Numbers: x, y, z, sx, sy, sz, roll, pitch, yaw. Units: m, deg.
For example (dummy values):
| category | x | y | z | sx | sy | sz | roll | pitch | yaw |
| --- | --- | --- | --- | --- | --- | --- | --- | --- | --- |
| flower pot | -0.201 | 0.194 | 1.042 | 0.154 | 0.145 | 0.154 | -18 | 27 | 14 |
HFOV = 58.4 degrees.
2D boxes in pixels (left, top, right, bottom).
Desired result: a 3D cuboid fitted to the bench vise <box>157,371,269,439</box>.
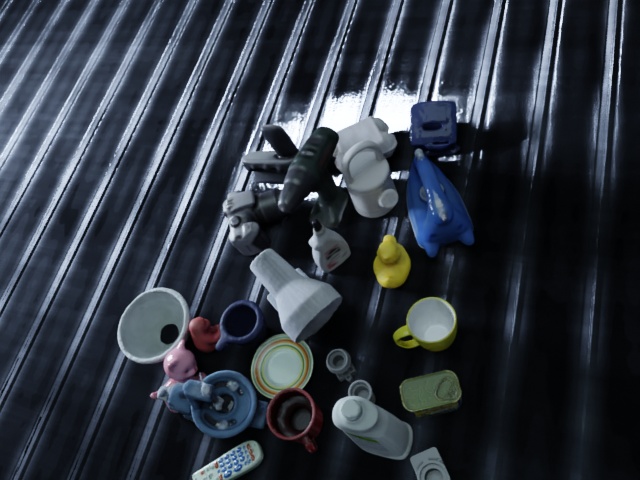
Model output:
| category | x | y | z | sx | sy | sz | roll | pitch | yaw |
| --- | --- | --- | --- | --- | --- | --- | --- | --- | --- |
| bench vise | -0.216 | 0.301 | 1.046 | 0.207 | 0.220 | 0.121 | -12 | 60 | 11 |

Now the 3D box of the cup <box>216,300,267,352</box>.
| category | x | y | z | sx | sy | sz | roll | pitch | yaw |
| --- | --- | --- | --- | --- | --- | --- | --- | --- | --- |
| cup | -0.153 | 0.190 | 1.160 | 0.091 | 0.095 | 0.118 | 35 | 77 | 29 |

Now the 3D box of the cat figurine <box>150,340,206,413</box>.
| category | x | y | z | sx | sy | sz | roll | pitch | yaw |
| --- | --- | --- | --- | --- | --- | --- | --- | --- | --- |
| cat figurine | -0.288 | 0.270 | 1.145 | 0.067 | 0.118 | 0.128 | 31 | 75 | 28 |

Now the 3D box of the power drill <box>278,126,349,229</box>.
| category | x | y | z | sx | sy | sz | roll | pitch | yaw |
| --- | --- | --- | --- | --- | --- | --- | --- | --- | --- |
| power drill | -0.007 | -0.113 | 1.211 | 0.075 | 0.209 | 0.230 | 10 | 66 | 22 |

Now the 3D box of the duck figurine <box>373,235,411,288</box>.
| category | x | y | z | sx | sy | sz | roll | pitch | yaw |
| --- | --- | --- | --- | --- | --- | --- | --- | --- | --- |
| duck figurine | 0.141 | 0.040 | 1.156 | 0.077 | 0.086 | 0.104 | -1 | 62 | 16 |

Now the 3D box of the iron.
| category | x | y | z | sx | sy | sz | roll | pitch | yaw |
| --- | --- | --- | --- | --- | --- | --- | --- | --- | --- |
| iron | 0.226 | -0.102 | 1.173 | 0.118 | 0.142 | 0.258 | -19 | 59 | 7 |

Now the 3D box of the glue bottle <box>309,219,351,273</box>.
| category | x | y | z | sx | sy | sz | roll | pitch | yaw |
| --- | --- | --- | --- | --- | --- | --- | --- | --- | --- |
| glue bottle | 0.011 | 0.004 | 1.163 | 0.078 | 0.173 | 0.037 | -42 | 59 | -7 |

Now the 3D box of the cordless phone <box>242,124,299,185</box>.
| category | x | y | z | sx | sy | sz | roll | pitch | yaw |
| --- | --- | --- | --- | --- | --- | --- | --- | --- | --- |
| cordless phone | -0.118 | -0.211 | 1.311 | 0.147 | 0.185 | 0.094 | 0 | 63 | 17 |

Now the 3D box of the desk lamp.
| category | x | y | z | sx | sy | sz | roll | pitch | yaw |
| --- | --- | --- | --- | --- | --- | --- | --- | --- | --- |
| desk lamp | -0.045 | 0.112 | 1.099 | 0.118 | 0.214 | 0.202 | -43 | 59 | -8 |

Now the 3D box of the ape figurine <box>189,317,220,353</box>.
| category | x | y | z | sx | sy | sz | roll | pitch | yaw |
| --- | --- | --- | --- | --- | --- | --- | --- | --- | --- |
| ape figurine | -0.239 | 0.189 | 1.188 | 0.077 | 0.092 | 0.076 | 33 | 76 | 29 |

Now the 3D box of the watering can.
| category | x | y | z | sx | sy | sz | roll | pitch | yaw |
| --- | --- | --- | --- | --- | --- | --- | --- | --- | --- |
| watering can | 0.104 | -0.132 | 1.195 | 0.172 | 0.194 | 0.101 | 29 | 74 | 28 |

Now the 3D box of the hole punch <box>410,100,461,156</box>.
| category | x | y | z | sx | sy | sz | roll | pitch | yaw |
| --- | --- | --- | --- | --- | --- | --- | --- | --- | --- |
| hole punch | 0.255 | -0.247 | 1.272 | 0.108 | 0.091 | 0.101 | -1 | 63 | 17 |

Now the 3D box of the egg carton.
| category | x | y | z | sx | sy | sz | roll | pitch | yaw |
| --- | --- | --- | --- | --- | --- | --- | --- | --- | --- |
| egg carton | 0.096 | -0.218 | 1.317 | 0.150 | 0.069 | 0.107 | -25 | 58 | 3 |

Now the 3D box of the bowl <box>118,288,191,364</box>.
| category | x | y | z | sx | sy | sz | roll | pitch | yaw |
| --- | --- | --- | --- | --- | --- | --- | --- | --- | --- |
| bowl | -0.341 | 0.192 | 1.228 | 0.167 | 0.075 | 0.167 | -7 | 61 | 13 |

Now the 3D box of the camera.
| category | x | y | z | sx | sy | sz | roll | pitch | yaw |
| --- | --- | --- | --- | --- | --- | --- | --- | --- | --- |
| camera | -0.139 | -0.059 | 1.285 | 0.136 | 0.101 | 0.143 | -17 | 59 | 8 |
